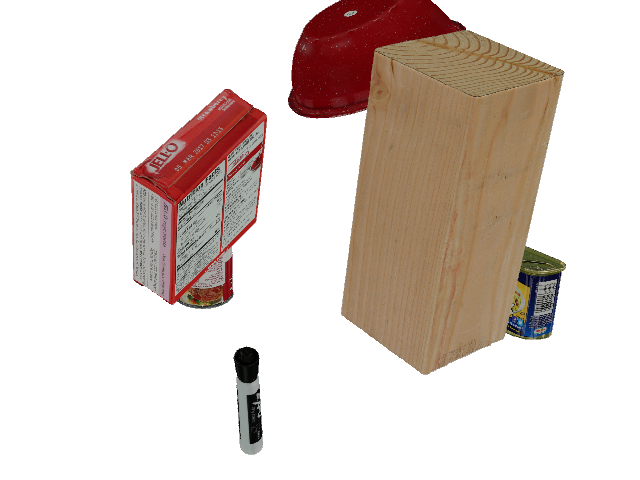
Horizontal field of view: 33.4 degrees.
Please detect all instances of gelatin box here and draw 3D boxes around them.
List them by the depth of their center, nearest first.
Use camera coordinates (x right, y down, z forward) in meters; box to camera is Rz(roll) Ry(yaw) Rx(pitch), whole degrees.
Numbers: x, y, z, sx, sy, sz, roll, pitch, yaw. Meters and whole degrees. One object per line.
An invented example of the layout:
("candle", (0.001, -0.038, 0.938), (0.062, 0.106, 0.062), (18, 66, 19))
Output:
("gelatin box", (-0.062, -0.021, 0.535), (0.030, 0.073, 0.089), (32, -35, 16))

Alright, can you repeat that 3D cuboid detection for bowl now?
("bowl", (0.037, -0.167, 0.890), (0.162, 0.055, 0.162), (-20, 28, 11))

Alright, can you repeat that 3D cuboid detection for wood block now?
("wood block", (0.085, -0.026, 0.728), (0.090, 0.206, 0.091), (-19, 38, -36))

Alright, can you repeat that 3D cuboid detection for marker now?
("marker", (-0.055, 0.124, 0.825), (0.020, 0.020, 0.121), (1, -45, -1))

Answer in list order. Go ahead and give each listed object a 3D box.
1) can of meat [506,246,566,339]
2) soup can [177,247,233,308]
("can of meat", (0.217, 0.055, 1.184), (0.057, 0.084, 0.102), (-9, 22, -36))
("soup can", (-0.132, 0.016, 1.198), (0.068, 0.102, 0.068), (1, 26, -1))
